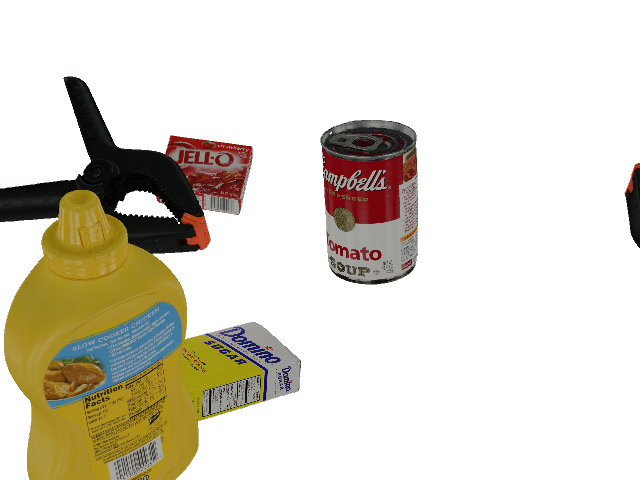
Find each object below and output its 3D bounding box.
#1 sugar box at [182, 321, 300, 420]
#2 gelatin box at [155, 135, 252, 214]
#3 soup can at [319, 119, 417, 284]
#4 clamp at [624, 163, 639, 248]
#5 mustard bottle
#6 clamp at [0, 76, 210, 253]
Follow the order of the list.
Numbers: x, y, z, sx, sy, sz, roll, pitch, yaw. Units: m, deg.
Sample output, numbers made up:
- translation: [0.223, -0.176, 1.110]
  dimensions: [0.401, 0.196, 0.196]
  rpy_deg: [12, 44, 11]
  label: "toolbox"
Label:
- translation: [-0.117, 0.135, 1.067]
  dimensions: [0.175, 0.048, 0.093]
  rpy_deg: [-15, 32, -31]
  label: "sugar box"
- translation: [-0.120, -0.069, 1.101]
  dimensions: [0.089, 0.073, 0.030]
  rpy_deg: [9, -37, 2]
  label: "gelatin box"
- translation: [0.036, -0.028, 0.773]
  dimensions: [0.068, 0.102, 0.068]
  rpy_deg: [-3, 28, 1]
  label: "soup can"
- translation: [0.269, 0.009, 0.697]
  dimensions: [0.120, 0.039, 0.171]
  rpy_deg: [-4, 46, -23]
  label: "clamp"
- translation: [-0.114, 0.058, 0.557]
  dimensions: [0.096, 0.192, 0.058]
  rpy_deg: [-24, 43, -30]
  label: "mustard bottle"
- translation: [-0.171, -0.051, 0.838]
  dimensions: [0.210, 0.164, 0.036]
  rpy_deg: [18, -32, 19]
  label: "clamp"
